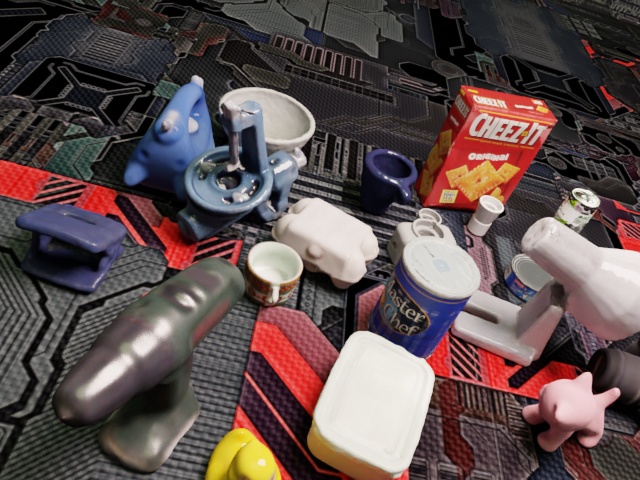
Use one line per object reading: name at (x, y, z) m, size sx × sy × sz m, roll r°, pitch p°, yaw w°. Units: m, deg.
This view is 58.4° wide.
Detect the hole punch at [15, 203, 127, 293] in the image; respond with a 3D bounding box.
hole punch at (-0.302, -0.007, 0.702) m, size 0.108 × 0.091 × 0.101 m, roll 19°, pitch 41°, yaw -3°

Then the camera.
camera at (0.455, 0.185, 0.804) m, size 0.137 × 0.101 × 0.143 m, roll 22°, pitch 41°, yaw 1°

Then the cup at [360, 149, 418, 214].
cup at (0.110, -0.081, 0.950) m, size 0.092 × 0.095 × 0.117 m, roll -3°, pitch 47°, yaw -25°

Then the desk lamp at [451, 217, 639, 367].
desk lamp at (0.317, 0.076, 0.778) m, size 0.203 × 0.213 × 0.118 m, roll 22°, pitch 41°, yaw 1°

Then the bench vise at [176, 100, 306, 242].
bench vise at (-0.104, -0.115, 0.802) m, size 0.121 × 0.220 × 0.208 m, roll 30°, pitch 42°, yaw 10°

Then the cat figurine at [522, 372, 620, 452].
cat figurine at (0.316, 0.207, 0.710) m, size 0.128 × 0.118 × 0.067 m, roll 0°, pitch 45°, yaw -23°

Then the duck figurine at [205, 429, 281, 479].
duck figurine at (-0.069, 0.225, 0.554) m, size 0.078 × 0.086 × 0.104 m, roll 1°, pitch 45°, yaw -22°

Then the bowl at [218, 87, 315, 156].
bowl at (-0.097, -0.192, 0.998) m, size 0.167 × 0.075 × 0.167 m, roll 12°, pitch 42°, yaw -11°

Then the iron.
iron at (-0.213, -0.180, 0.886) m, size 0.119 × 0.141 × 0.258 m, roll 15°, pitch 41°, yaw -7°

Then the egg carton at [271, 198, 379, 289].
egg carton at (0.008, 0.003, 0.837) m, size 0.150 × 0.069 × 0.107 m, roll 29°, pitch 42°, yaw 9°

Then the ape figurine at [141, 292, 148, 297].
ape figurine at (-0.185, 0.092, 0.644) m, size 0.078 × 0.092 × 0.076 m, roll -18°, pitch 54°, yaw -36°

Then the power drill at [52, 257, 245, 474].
power drill at (-0.153, 0.125, 0.534) m, size 0.075 × 0.208 × 0.230 m, roll 27°, pitch 41°, yaw 7°
